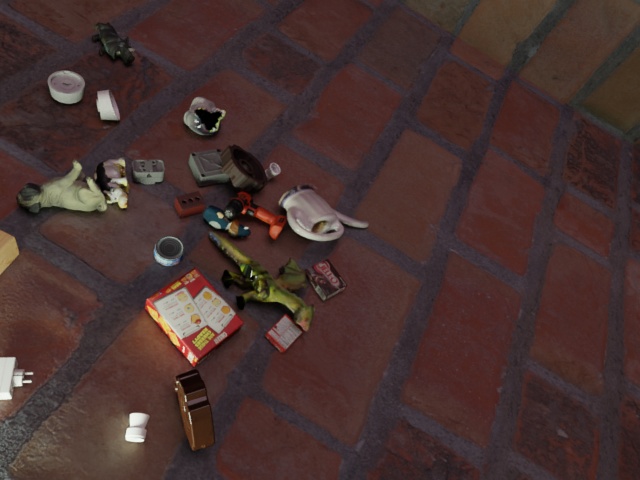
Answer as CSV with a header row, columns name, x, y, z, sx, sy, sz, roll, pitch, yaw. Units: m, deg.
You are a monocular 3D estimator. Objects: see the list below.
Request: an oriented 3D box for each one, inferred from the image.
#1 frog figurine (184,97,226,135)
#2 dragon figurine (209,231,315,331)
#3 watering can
name,x,y,z,sx,sy,sz,roll,pitch,yaw
frog figurine,-0.415,-0.437,1.814,0.138,0.120,0.161,-24,33,-25
dragon figurine,-0.152,0.105,1.546,0.243,0.120,0.417,-1,44,-44
watering can,0.005,-0.087,1.728,0.349,0.102,0.227,-11,53,-50
